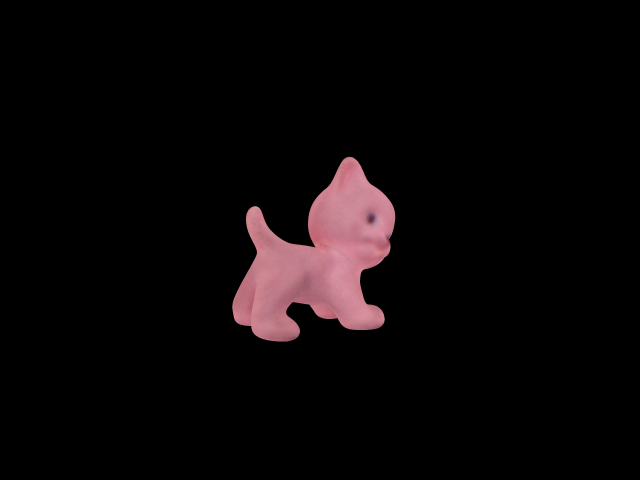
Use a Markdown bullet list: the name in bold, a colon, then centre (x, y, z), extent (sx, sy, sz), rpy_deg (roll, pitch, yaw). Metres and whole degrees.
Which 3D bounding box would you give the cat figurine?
- **cat figurine**: centre (0.004, 0.001, 0.400), extent (0.128, 0.118, 0.067), rpy_deg (-3, 5, -31)
